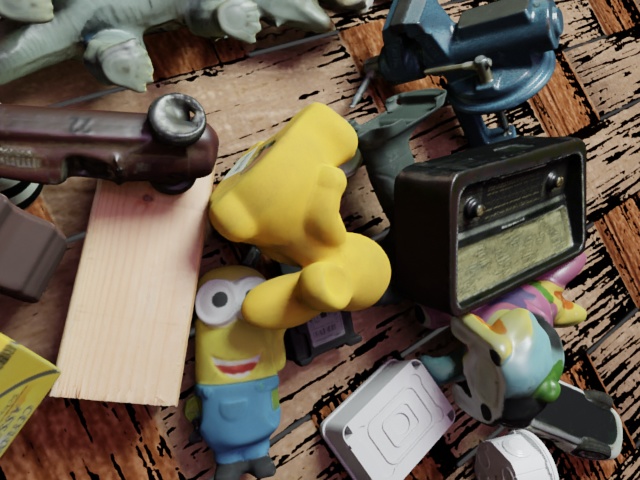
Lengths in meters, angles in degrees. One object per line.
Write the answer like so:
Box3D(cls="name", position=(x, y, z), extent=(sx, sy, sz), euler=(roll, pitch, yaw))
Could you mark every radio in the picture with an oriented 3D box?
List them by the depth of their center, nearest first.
Box3D(cls="radio", position=(0.176, -0.025, 0.531), extent=(0.229, 0.073, 0.131), euler=(-18, 111, -35))

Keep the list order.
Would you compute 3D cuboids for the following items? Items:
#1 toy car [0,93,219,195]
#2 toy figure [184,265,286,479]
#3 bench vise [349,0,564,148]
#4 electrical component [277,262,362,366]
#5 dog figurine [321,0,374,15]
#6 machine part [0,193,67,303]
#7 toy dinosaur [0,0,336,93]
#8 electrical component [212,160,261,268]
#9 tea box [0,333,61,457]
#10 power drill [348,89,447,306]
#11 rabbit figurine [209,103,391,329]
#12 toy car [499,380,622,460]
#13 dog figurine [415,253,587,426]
Box3D(cls="toy car", position=(-0.171, -0.062, 0.367), extent=(0.202, 0.089, 0.053), euler=(-1, 72, -21))
Box3D(cls="toy figure", position=(-0.076, 0.112, 0.470), extent=(0.082, 0.089, 0.180), euler=(-2, 86, -38))
Box3D(cls="bench vise", position=(0.172, -0.176, 0.625), extent=(0.240, 0.224, 0.129), euler=(49, 38, -41))
Box3D(cls="electrical component", position=(-0.010, 0.052, 0.519), extent=(0.075, 0.048, 0.119), euler=(-14, 98, -28))
Box3D(cls="dog figurine", position=(-0.026, -0.326, 0.578), extent=(0.191, 0.121, 0.172), euler=(13, 49, 4))
Box3D(cls="machine part", position=(-0.265, -0.008, 0.367), extent=(0.179, 0.179, 0.056), euler=(24, 71, -17))
Box3D(cls="toy dinosaur", position=(-0.167, -0.210, 0.474), extent=(0.405, 0.192, 0.131), euler=(-22, 118, -21))
Box3D(cls="electrical component", position=(-0.068, -0.034, 0.530), extent=(0.078, 0.045, 0.102), euler=(38, 65, -10))
Box3D(cls="tea box", position=(-0.274, 0.083, 0.349), extent=(0.170, 0.068, 0.098), euler=(22, 64, 19))
Box3D(cls="power drill", position=(0.109, -0.049, 0.571), extent=(0.232, 0.086, 0.207), euler=(-31, 122, -28))
Box3D(cls="rabbit figurine", position=(-0.001, -0.001, 0.445), extent=(0.173, 0.122, 0.162), euler=(48, 35, -25))
Box3D(cls="toy car", position=(0.263, 0.193, 0.615), extent=(0.202, 0.056, 0.073), euler=(25, 61, -13))
Box3D(cls="dog figurine", position=(0.216, 0.085, 0.556), extent=(0.219, 0.192, 0.108), euler=(-18, 107, -21))
